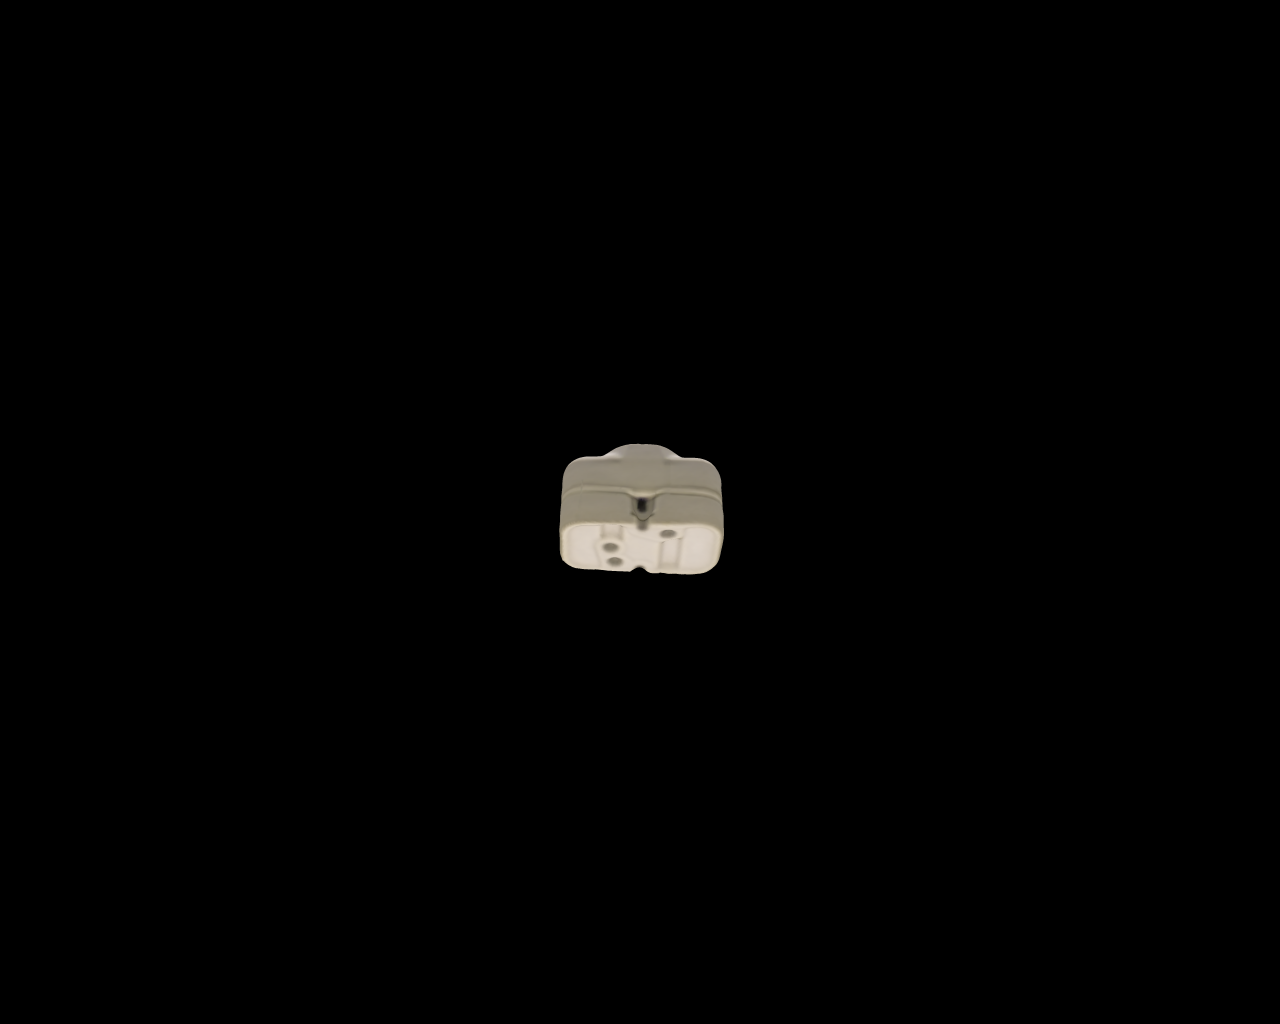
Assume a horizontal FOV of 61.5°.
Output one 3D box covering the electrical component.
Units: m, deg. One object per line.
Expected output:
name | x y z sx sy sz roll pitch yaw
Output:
electrical component | 0.001 -0.003 0.650 0.095 0.059 0.053 2 -36 -2
